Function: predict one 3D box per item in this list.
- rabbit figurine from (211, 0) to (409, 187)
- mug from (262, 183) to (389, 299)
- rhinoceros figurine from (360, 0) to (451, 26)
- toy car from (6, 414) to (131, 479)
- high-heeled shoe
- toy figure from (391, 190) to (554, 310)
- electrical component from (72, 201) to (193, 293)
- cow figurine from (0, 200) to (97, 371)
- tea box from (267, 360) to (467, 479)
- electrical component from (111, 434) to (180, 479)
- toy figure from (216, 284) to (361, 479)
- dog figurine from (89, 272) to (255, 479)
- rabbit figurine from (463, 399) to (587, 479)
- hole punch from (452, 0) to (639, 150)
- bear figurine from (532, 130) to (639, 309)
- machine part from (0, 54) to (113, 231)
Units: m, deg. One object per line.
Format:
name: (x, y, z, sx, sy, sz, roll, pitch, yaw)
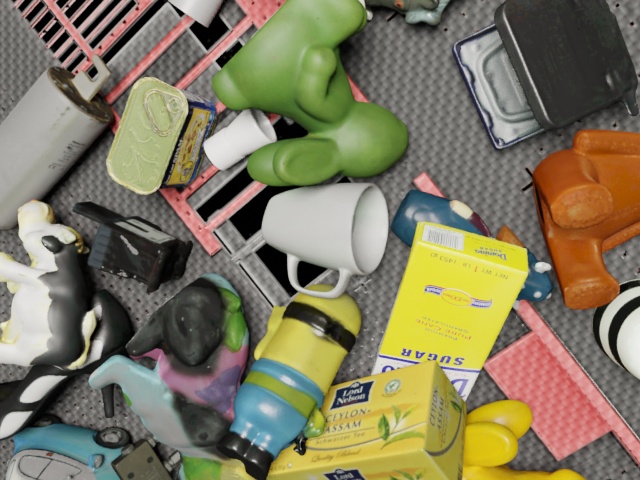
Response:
rabbit figurine: (0.004, -0.113, 0.466, 0.170, 0.121, 0.159, 43, 77, -19)
mug: (-0.001, -0.002, 0.504, 0.107, 0.080, 0.109, 7, 80, 32)
rhinoceros figurine: (0.101, -0.244, 0.461, 0.190, 0.073, 0.112, -9, 107, 11)
toy car: (-0.286, 0.266, 0.596, 0.162, 0.103, 0.109, 15, 100, 7)
high-heeled shoe: (-0.325, 0.136, 0.597, 0.249, 0.086, 0.145, -6, 94, 7)
toy figure: (0.142, 0.006, 0.493, 0.154, 0.064, 0.058, 28, 65, 2)
electrical component: (-0.201, 0.004, 0.553, 0.119, 0.075, 0.047, 22, 101, 3)
cow figurine: (-0.270, 0.043, 0.539, 0.098, 0.068, 0.167, 5, 78, -4)
tea box: (0.042, 0.183, 0.491, 0.170, 0.098, 0.068, -25, 114, 30)
electrical component: (-0.195, 0.251, 0.585, 0.021, 0.094, 0.063, -15, 107, 55)
toy figure: (-0.021, 0.123, 0.493, 0.082, 0.180, 0.089, 45, 145, -18)
dog figurine: (-0.102, 0.165, 0.545, 0.191, 0.108, 0.219, -43, 93, 11)
rabbit figurine: (0.148, 0.232, 0.500, 0.173, 0.122, 0.162, 25, 110, 26)
hole punch: (0.188, -0.147, 0.456, 0.116, 0.092, 0.142, -25, 90, -17)
bear figurine: (0.280, -0.035, 0.428, 0.196, 0.132, 0.120, -9, 122, 17)
machine part: (-0.297, -0.092, 0.557, 0.243, 0.079, 0.079, -41, 89, 13)
